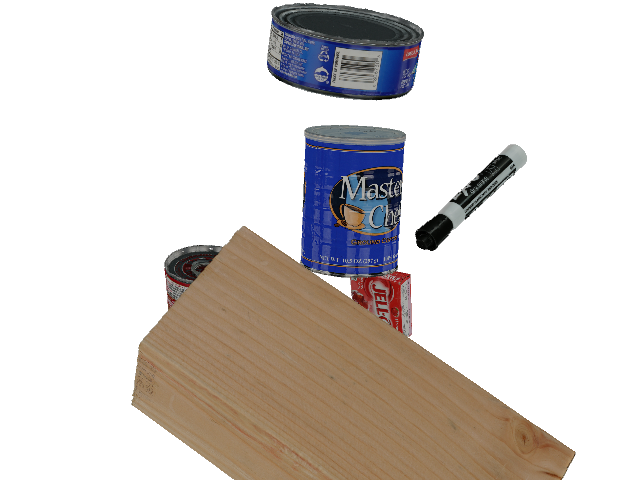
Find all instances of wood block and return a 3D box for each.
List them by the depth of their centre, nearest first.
[{"bbox_3d":[0.012,0.098,0.560,0.206,0.090,0.090,34,-31,8],"label":"wood block"}]

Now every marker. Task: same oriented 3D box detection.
[{"bbox_3d":[0.110,-0.031,0.779,0.121,0.020,0.020,-41,24,-30],"label":"marker"}]

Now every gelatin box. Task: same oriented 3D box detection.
[{"bbox_3d":[0.076,0.078,1.340,0.073,0.089,0.030,13,31,31],"label":"gelatin box"}]

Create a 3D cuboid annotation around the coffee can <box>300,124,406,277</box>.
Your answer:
[{"bbox_3d":[0.032,-0.042,1.092,0.103,0.140,0.103,2,13,-1],"label":"coffee can"}]

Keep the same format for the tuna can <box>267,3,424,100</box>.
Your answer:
[{"bbox_3d":[0.013,-0.107,0.599,0.086,0.034,0.086,7,23,-3],"label":"tuna can"}]

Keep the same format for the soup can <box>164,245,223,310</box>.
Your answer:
[{"bbox_3d":[-0.100,0.064,0.922,0.068,0.102,0.068,2,26,-1],"label":"soup can"}]
